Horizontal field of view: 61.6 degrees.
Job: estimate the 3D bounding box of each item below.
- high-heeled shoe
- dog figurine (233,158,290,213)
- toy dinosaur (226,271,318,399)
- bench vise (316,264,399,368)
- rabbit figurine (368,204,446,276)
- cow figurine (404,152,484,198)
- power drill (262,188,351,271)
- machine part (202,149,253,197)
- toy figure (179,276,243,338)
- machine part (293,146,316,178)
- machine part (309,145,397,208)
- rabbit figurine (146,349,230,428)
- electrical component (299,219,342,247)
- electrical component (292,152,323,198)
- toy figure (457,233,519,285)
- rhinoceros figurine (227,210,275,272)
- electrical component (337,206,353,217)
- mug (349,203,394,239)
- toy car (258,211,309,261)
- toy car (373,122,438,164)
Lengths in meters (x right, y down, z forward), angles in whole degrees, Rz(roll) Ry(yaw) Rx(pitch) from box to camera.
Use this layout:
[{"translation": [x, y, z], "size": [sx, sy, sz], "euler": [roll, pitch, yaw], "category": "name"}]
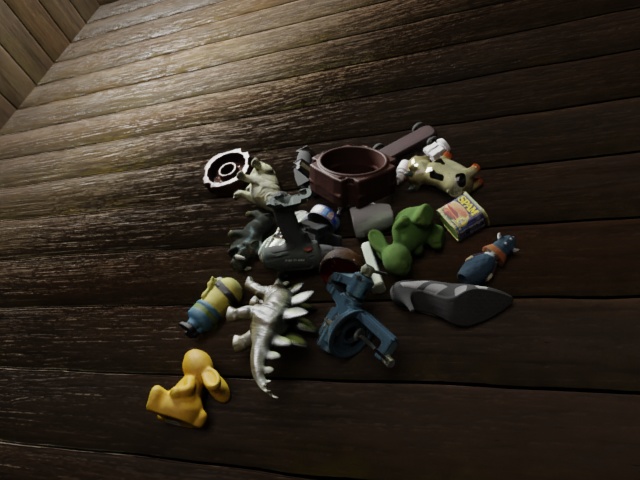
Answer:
[{"translation": [0.282, 0.122, 1.184], "size": [0.249, 0.086, 0.145], "euler": [-3, 17, 1], "category": "high-heeled shoe"}, {"translation": [-0.136, -0.145, 1.588], "size": [0.191, 0.121, 0.172], "euler": [27, 50, 14], "category": "dog figurine"}, {"translation": [-0.110, 0.186, 1.227], "size": [0.199, 0.104, 0.472], "euler": [-8, 32, 14], "category": "toy dinosaur"}, {"translation": [0.092, 0.174, 1.146], "size": [0.223, 0.128, 0.241], "euler": [-54, 42, 3], "category": "bench vise"}, {"translation": [0.191, 0.006, 1.268], "size": [0.159, 0.121, 0.170], "euler": [7, 52, 38], "category": "rabbit figurine"}, {"translation": [0.307, -0.165, 1.391], "size": [0.127, 0.085, 0.195], "euler": [-39, 47, -18], "category": "cow figurine"}, {"translation": [-0.039, -0.020, 1.325], "size": [0.232, 0.207, 0.086], "euler": [-11, 29, 0], "category": "power drill"}, {"translation": [-0.292, -0.216, 1.734], "size": [0.179, 0.056, 0.179], "euler": [-12, 49, 14], "category": "machine part"}, {"translation": [-0.272, 0.173, 1.374], "size": [0.089, 0.082, 0.180], "euler": [27, 58, 19], "category": "toy figure"}, {"translation": [-0.038, -0.218, 1.531], "size": [0.039, 0.084, 0.139], "euler": [-48, 27, 29], "category": "machine part"}, {"translation": [0.088, -0.176, 1.425], "size": [0.201, 0.087, 0.202], "euler": [-24, 41, -30], "category": "machine part"}, {"translation": [-0.291, 0.329, 1.220], "size": [0.163, 0.121, 0.173], "euler": [0, 51, 19], "category": "rabbit figurine"}, {"translation": [-0.003, -0.004, 1.397], "size": [0.119, 0.074, 0.048], "euler": [25, 34, 36], "category": "electrical component"}, {"translation": [-0.013, -0.185, 1.574], "size": [0.115, 0.058, 0.134], "euler": [-27, 45, 5], "category": "electrical component"}, {"translation": [0.373, 0.044, 1.194], "size": [0.154, 0.064, 0.058], "euler": [-37, 7, -14], "category": "toy figure"}, {"translation": [-0.193, 0.005, 1.492], "size": [0.112, 0.073, 0.190], "euler": [18, 59, 23], "category": "rhinoceros figurine"}, {"translation": [0.088, -0.110, 1.474], "size": [0.078, 0.045, 0.102], "euler": [-30, 35, 40], "category": "electrical component"}, {"translation": [0.135, -0.059, 1.389], "size": [0.107, 0.080, 0.110], "euler": [-11, 34, 4], "category": "mug"}, {"translation": [-0.091, -0.012, 1.451], "size": [0.074, 0.056, 0.202], "euler": [10, 49, 32], "category": "toy car"}, {"translation": [0.241, -0.262, 1.523], "size": [0.202, 0.053, 0.089], "euler": [-30, 55, -7], "category": "toy car"}]
